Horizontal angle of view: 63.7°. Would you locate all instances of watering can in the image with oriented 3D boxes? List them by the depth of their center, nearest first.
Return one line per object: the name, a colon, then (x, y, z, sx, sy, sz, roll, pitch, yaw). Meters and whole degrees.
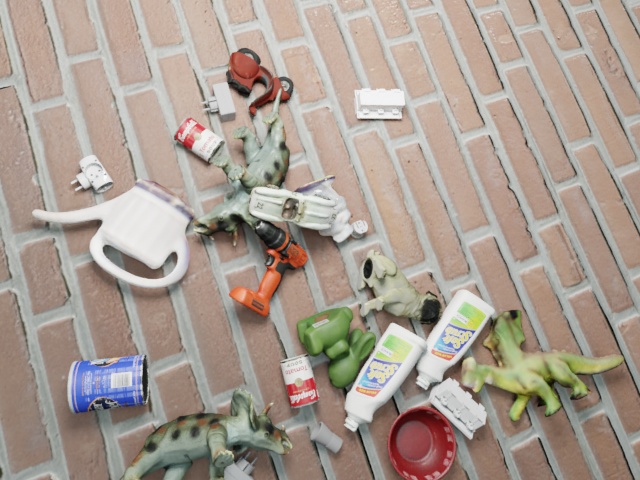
watering can: (-0.432, -0.041, 1.143, 0.347, 0.103, 0.227, 32, 72, -2)

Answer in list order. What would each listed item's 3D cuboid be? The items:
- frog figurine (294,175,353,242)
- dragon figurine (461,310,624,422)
frog figurine: (0.004, -0.062, 1.228, 0.136, 0.123, 0.159, -22, 90, 18)
dragon figurine: (0.517, 0.280, 1.247, 0.413, 0.120, 0.245, -23, 74, -17)
